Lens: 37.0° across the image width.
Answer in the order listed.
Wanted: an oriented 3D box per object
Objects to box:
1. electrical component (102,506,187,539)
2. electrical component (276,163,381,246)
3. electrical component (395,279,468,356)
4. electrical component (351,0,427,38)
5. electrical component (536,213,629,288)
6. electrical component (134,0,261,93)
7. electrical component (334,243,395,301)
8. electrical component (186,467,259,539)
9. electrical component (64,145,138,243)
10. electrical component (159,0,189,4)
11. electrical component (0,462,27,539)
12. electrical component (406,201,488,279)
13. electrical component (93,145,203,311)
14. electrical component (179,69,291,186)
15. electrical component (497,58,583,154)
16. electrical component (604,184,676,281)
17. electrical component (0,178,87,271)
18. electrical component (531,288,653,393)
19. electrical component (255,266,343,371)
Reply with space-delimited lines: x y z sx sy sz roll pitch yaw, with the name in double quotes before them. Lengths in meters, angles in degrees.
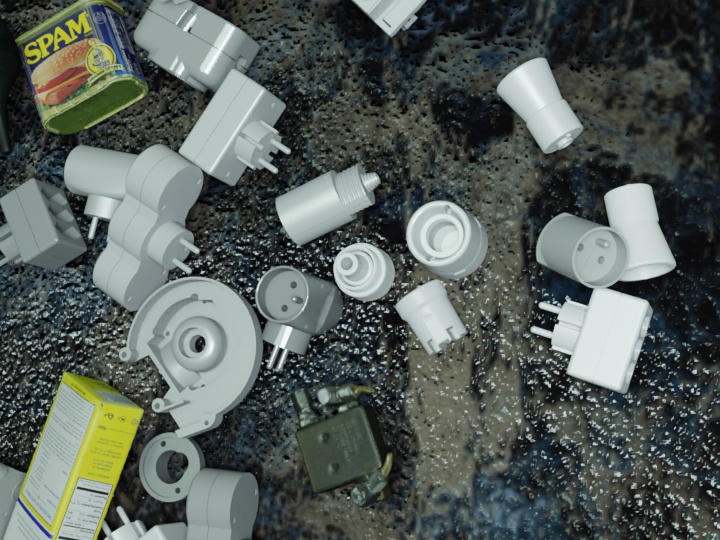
"electrical component" -0.183 0.227 0.862 0.083 0.047 0.075 -39 71 9
"electrical component" -0.021 -0.056 0.856 0.081 0.043 0.043 -25 74 14
"electrical component" 0.055 0.037 0.817 0.040 0.040 0.046 -34 78 11
"electrical component" 0.016 -0.222 0.860 0.042 0.064 0.081 -45 71 7
"electrical component" 0.155 -0.016 0.775 0.043 0.081 0.043 -3 102 -15
"electrical component" -0.141 -0.190 0.915 0.095 0.054 0.059 32 92 21
"electrical component" 0.000 0.000 0.829 0.043 0.062 0.043 -3 80 18
"electrical component" -0.095 0.226 0.829 0.074 0.052 0.138 3 82 19
"electrical component" -0.214 -0.063 0.924 0.077 0.043 0.079 12 85 20
"electrical component" -0.121 -0.271 0.889 0.121 0.063 0.078 -24 57 -20
"electrical component" -0.317 0.195 0.898 0.051 0.080 0.080 18 87 16
"electrical component" 0.065 -0.024 0.818 0.055 0.047 0.055 -3 80 19
"electrical component" -0.162 -0.025 0.879 0.074 0.052 0.138 33 113 20
"electrical component" -0.091 -0.108 0.887 0.076 0.047 0.083 35 93 20
"electrical component" 0.139 -0.121 0.814 0.044 0.044 0.065 -33 77 11
"electrical component" 0.199 -0.029 0.777 0.044 0.044 0.065 -13 72 17
"electrical component" -0.292 -0.030 0.944 0.077 0.047 0.065 -30 73 12
"electrical component" 0.162 0.045 0.773 0.077 0.047 0.065 18 87 21
"electrical component" -0.052 0.040 0.833 0.043 0.077 0.079 21 88 21
